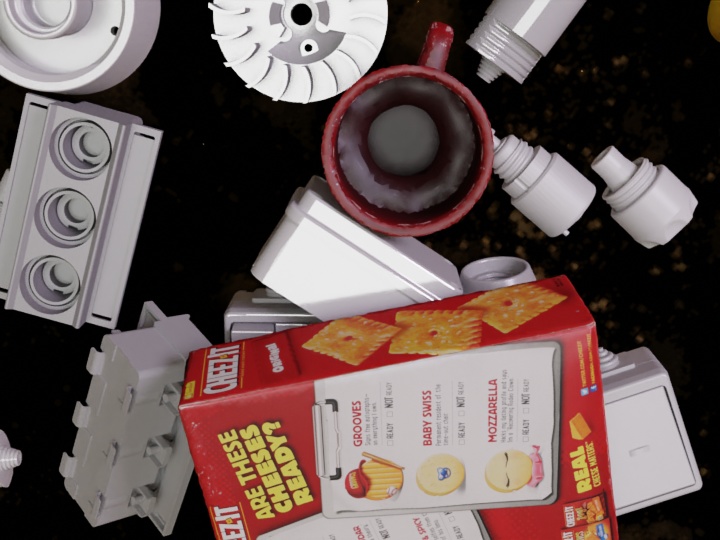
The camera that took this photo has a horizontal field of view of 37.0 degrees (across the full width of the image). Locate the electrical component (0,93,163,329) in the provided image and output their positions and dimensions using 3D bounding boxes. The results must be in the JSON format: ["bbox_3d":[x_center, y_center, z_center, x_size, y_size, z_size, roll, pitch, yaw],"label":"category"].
[{"bbox_3d":[-0.167,-0.036,0.637,0.079,0.063,0.121,16,103,-3],"label":"electrical component"}]

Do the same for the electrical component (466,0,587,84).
[{"bbox_3d":[0.095,-0.143,0.617,0.043,0.043,0.081,35,102,-7],"label":"electrical component"}]

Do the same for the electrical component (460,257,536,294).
[{"bbox_3d":[0.085,0.025,0.655,0.066,0.048,0.055,-8,110,3],"label":"electrical component"}]

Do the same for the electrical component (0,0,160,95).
[{"bbox_3d":[-0.173,-0.152,0.612,0.108,0.060,0.108,0,103,1],"label":"electrical component"}]

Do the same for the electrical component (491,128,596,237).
[{"bbox_3d":[0.104,-0.054,0.639,0.078,0.040,0.040,40,101,-7],"label":"electrical component"}]

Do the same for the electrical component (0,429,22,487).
[{"bbox_3d":[-0.257,0.120,0.685,0.081,0.043,0.043,-2,103,2],"label":"electrical component"}]

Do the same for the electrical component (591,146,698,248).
[{"bbox_3d":[0.165,-0.046,0.638,0.062,0.043,0.043,43,100,-7],"label":"electrical component"}]

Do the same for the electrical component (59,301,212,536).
[{"bbox_3d":[-0.132,0.092,0.644,0.079,0.063,0.121,42,124,34],"label":"electrical component"}]

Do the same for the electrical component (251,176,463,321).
[{"bbox_3d":[0.000,0.000,0.634,0.113,0.078,0.057,33,102,-6],"label":"electrical component"}]

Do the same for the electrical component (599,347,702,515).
[{"bbox_3d":[0.164,0.094,0.661,0.062,0.061,0.096,-19,102,5],"label":"electrical component"}]

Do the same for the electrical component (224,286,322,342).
[{"bbox_3d":[-0.049,0.052,0.656,0.062,0.061,0.096,1,103,1],"label":"electrical component"}]

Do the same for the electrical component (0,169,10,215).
[{"bbox_3d":[-0.222,-0.032,0.654,0.035,0.035,0.061,28,100,-5],"label":"electrical component"}]
